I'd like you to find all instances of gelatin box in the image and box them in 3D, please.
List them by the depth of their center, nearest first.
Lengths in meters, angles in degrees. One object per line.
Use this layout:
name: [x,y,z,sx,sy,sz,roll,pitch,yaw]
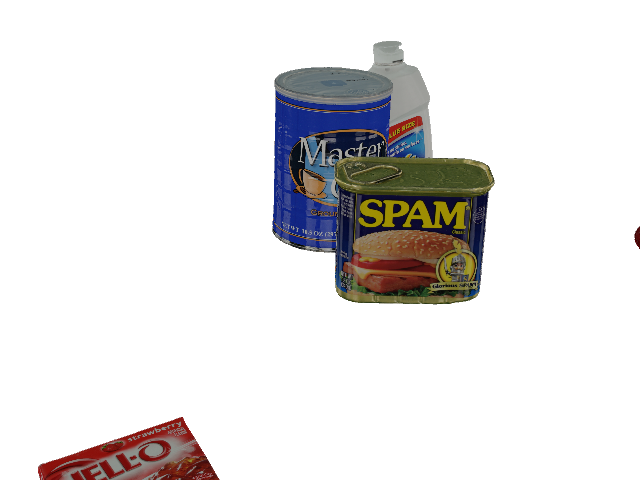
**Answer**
gelatin box: [-0.105,0.140,0.593,0.089,0.030,0.073,-15,28,-20]

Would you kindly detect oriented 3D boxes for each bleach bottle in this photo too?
bleach bottle: [0.069,-0.084,1.137,0.102,0.251,0.068,-10,23,-13]

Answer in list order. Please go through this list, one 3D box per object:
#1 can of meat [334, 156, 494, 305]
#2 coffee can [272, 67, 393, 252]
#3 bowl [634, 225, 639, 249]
can of meat: [0.059,-0.006,0.702,0.102,0.084,0.057,1,24,0]
coffee can: [0.009,-0.073,0.946,0.103,0.140,0.103,2,23,-1]
bowl: [0.418,0.026,1.147,0.162,0.055,0.162,-1,25,0]
